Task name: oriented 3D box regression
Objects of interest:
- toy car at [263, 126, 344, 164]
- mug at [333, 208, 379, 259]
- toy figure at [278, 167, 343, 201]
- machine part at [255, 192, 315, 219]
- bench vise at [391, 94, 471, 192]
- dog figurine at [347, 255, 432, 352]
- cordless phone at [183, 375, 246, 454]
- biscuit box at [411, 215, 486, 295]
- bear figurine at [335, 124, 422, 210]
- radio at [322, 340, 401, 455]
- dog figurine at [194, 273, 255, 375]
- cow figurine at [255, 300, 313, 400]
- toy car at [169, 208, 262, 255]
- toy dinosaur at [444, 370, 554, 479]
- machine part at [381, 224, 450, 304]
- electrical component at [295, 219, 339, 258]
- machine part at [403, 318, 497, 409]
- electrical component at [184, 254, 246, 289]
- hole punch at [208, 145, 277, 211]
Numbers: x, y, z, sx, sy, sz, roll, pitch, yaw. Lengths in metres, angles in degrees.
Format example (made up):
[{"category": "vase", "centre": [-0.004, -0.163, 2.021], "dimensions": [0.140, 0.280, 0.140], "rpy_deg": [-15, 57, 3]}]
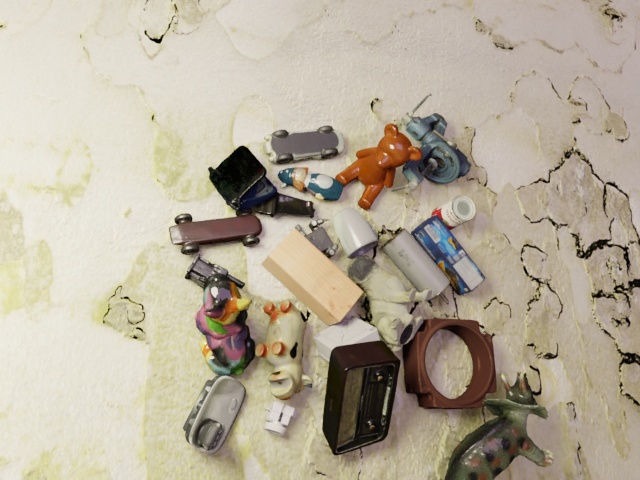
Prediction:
[{"category": "toy car", "centre": [-0.038, -0.226, 1.287], "dimensions": [0.202, 0.056, 0.073], "rpy_deg": [-10, 84, -19]}, {"category": "mug", "centre": [0.086, -0.024, 1.258], "dimensions": [0.109, 0.081, 0.107], "rpy_deg": [-18, 73, -40]}, {"category": "toy figure", "centre": [-0.023, -0.137, 1.266], "dimensions": [0.154, 0.057, 0.064], "rpy_deg": [18, 34, -11]}, {"category": "machine part", "centre": [-0.078, -0.081, 1.236], "dimensions": [0.139, 0.039, 0.084], "rpy_deg": [12, 55, -15]}, {"category": "bench vise", "centre": [0.267, -0.214, 1.341], "dimensions": [0.223, 0.129, 0.240], "rpy_deg": [50, 54, -10]}, {"category": "dog figurine", "centre": [0.131, 0.138, 1.211], "dimensions": [0.121, 0.191, 0.172], "rpy_deg": [26, 88, -53]}, {"category": "cordless phone", "centre": [-0.194, 0.324, 1.007], "dimensions": [0.089, 0.184, 0.146], "rpy_deg": [28, 68, -4]}, {"category": "biscuit box", "centre": [0.313, 0.037, 1.320], "dimensions": [0.059, 0.063, 0.202], "rpy_deg": [-36, 87, -23]}, {"category": "bear figurine", "centre": [0.138, -0.170, 1.251], "dimensions": [0.120, 0.196, 0.132], "rpy_deg": [45, 68, -5]}, {"category": "radio", "centre": [0.081, 0.318, 1.091], "dimensions": [0.131, 0.073, 0.229], "rpy_deg": [-6, 119, -22]}, {"category": "dog figurine", "centre": [-0.180, 0.166, 1.039], "dimensions": [0.108, 0.219, 0.191], "rpy_deg": [-13, 78, -17]}, {"category": "cow figurine", "centre": [-0.069, 0.235, 1.121], "dimensions": [0.127, 0.086, 0.195], "rpy_deg": [38, 46, -42]}, {"category": "toy car", "centre": [-0.224, -0.019, 1.167], "dimensions": [0.202, 0.053, 0.089], "rpy_deg": [-10, 73, -24]}, {"category": "toy dinosaur", "centre": [0.352, 0.454, 1.141], "dimensions": [0.405, 0.131, 0.192], "rpy_deg": [-40, 110, -13]}, {"category": "machine part", "centre": [0.227, 0.058, 1.278], "dimensions": [0.079, 0.079, 0.243], "rpy_deg": [-40, 90, -23]}, {"category": "electrical component", "centre": [-0.003, -0.002, 1.238], "dimensions": [0.078, 0.045, 0.102], "rpy_deg": [-22, 82, -24]}, {"category": "machine part", "centre": [0.298, 0.282, 1.232], "dimensions": [0.201, 0.087, 0.201], "rpy_deg": [5, 72, -16]}, {"category": "electrical component", "centre": [-0.221, 0.083, 1.129], "dimensions": [0.119, 0.075, 0.048], "rpy_deg": [33, 67, -10]}, {"category": "hole punch", "centre": [-0.169, -0.127, 1.192], "dimensions": [0.116, 0.092, 0.142], "rpy_deg": [-40, 64, 1]}]
